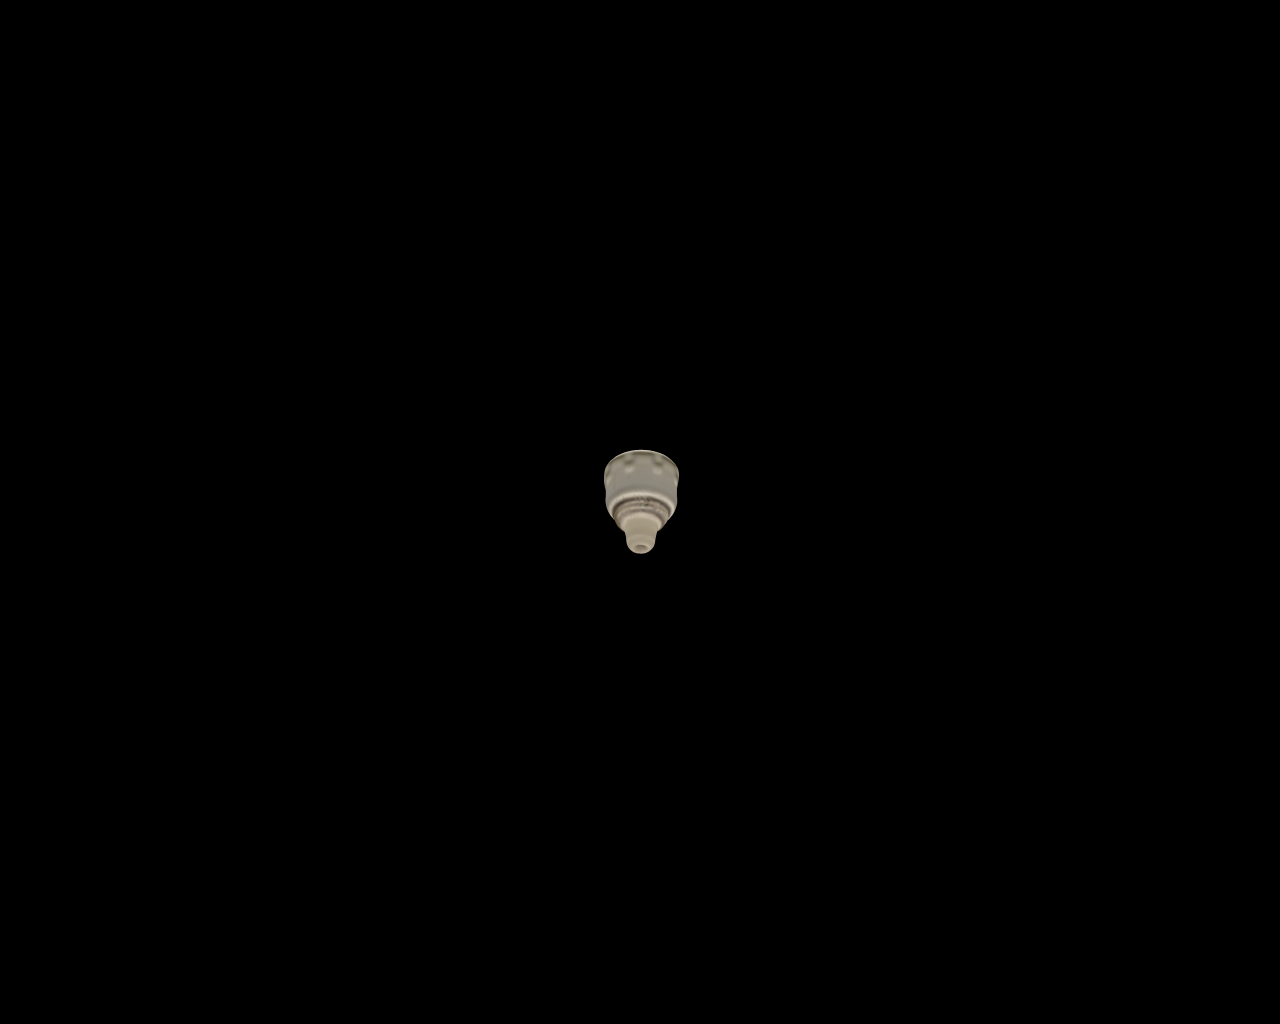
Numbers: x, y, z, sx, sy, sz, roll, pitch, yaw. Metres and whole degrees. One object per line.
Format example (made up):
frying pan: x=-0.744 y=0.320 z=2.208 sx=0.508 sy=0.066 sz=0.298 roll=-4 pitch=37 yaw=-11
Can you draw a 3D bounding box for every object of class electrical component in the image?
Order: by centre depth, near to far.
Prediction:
electrical component: x=0.001 y=-0.003 z=0.650 sx=0.048 sy=0.062 sz=0.048 roll=0 pitch=-35 yaw=0
